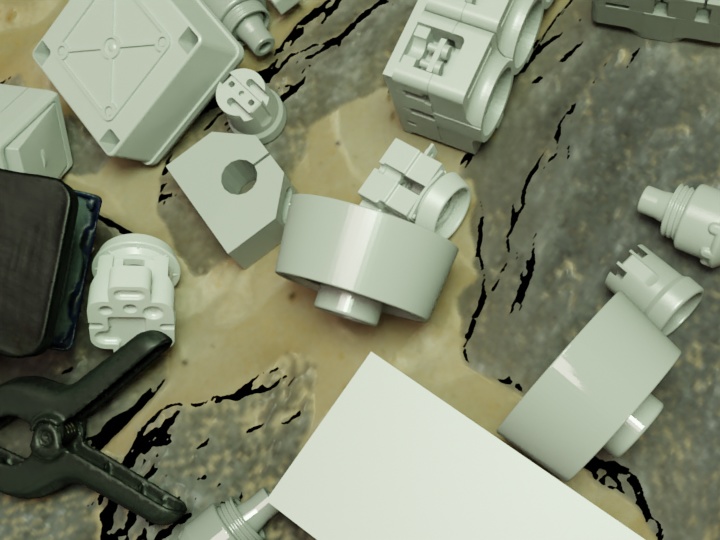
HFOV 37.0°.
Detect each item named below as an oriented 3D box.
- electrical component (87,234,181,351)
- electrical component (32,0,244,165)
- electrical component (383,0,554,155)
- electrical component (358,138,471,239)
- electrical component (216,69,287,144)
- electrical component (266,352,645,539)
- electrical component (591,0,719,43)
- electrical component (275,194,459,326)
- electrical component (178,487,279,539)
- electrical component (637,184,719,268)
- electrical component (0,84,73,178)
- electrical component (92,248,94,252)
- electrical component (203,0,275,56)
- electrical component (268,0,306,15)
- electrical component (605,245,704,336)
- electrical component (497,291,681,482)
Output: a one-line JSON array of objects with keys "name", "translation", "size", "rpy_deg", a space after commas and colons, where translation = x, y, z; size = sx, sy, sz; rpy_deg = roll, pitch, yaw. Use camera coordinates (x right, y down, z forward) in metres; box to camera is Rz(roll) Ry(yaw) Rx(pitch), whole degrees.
[{"name": "electrical component", "translation": [-0.147, 0.014, 0.699], "size": [0.058, 0.078, 0.057], "rpy_deg": [1, 49, -7]}, {"name": "electrical component", "translation": [-0.152, -0.147, 0.736], "size": [0.108, 0.056, 0.108], "rpy_deg": [-47, 70, 19]}, {"name": "electrical component", "translation": [0.080, -0.161, 0.694], "size": [0.062, 0.089, 0.150], "rpy_deg": [22, 80, 16]}, {"name": "electrical component", "translation": [0.038, -0.048, 0.694], "size": [0.055, 0.048, 0.066], "rpy_deg": [31, 82, 25]}, {"name": "electrical component", "translation": [-0.075, -0.112, 0.733], "size": [0.040, 0.046, 0.040], "rpy_deg": [-3, 74, 10]}, {"name": "electrical component", "translation": [0.056, 0.147, 0.626], "size": [0.186, 0.060, 0.105], "rpy_deg": [34, 83, 18]}, {"name": "electrical component", "translation": [0.199, -0.184, 0.695], "size": [0.089, 0.055, 0.050], "rpy_deg": [14, 77, 14]}, {"name": "electrical component", "translation": [0.000, 0.000, 0.657], "size": [0.108, 0.108, 0.060], "rpy_deg": [16, 84, 15]}, {"name": "electrical component", "translation": [-0.077, 0.159, 0.658], "size": [0.062, 0.043, 0.043], "rpy_deg": [-40, 71, -3]}, {"name": "electrical component", "translation": [0.202, -0.033, 0.658], "size": [0.062, 0.048, 0.048], "rpy_deg": [25, 80, 23]}, {"name": "electrical component", "translation": [-0.237, -0.084, 0.736], "size": [0.061, 0.061, 0.096], "rpy_deg": [9, 38, 13]}, {"name": "electrical component", "translation": [-0.236, -0.006, 0.734], "size": [0.079, 0.044, 0.077], "rpy_deg": [33, 83, 15]}, {"name": "electrical component", "translation": [-0.084, -0.178, 0.756], "size": [0.043, 0.043, 0.062], "rpy_deg": [-37, 72, -1]}, {"name": "electrical component", "translation": [-0.056, -0.227, 0.757], "size": [0.057, 0.058, 0.078], "rpy_deg": [-37, 71, 2]}, {"name": "electrical component", "translation": [0.178, 0.012, 0.653], "size": [0.040, 0.040, 0.046], "rpy_deg": [-44, 65, -3]}, {"name": "electrical component", "translation": [0.136, 0.072, 0.610], "size": [0.060, 0.108, 0.108], "rpy_deg": [41, 85, 13]}]
